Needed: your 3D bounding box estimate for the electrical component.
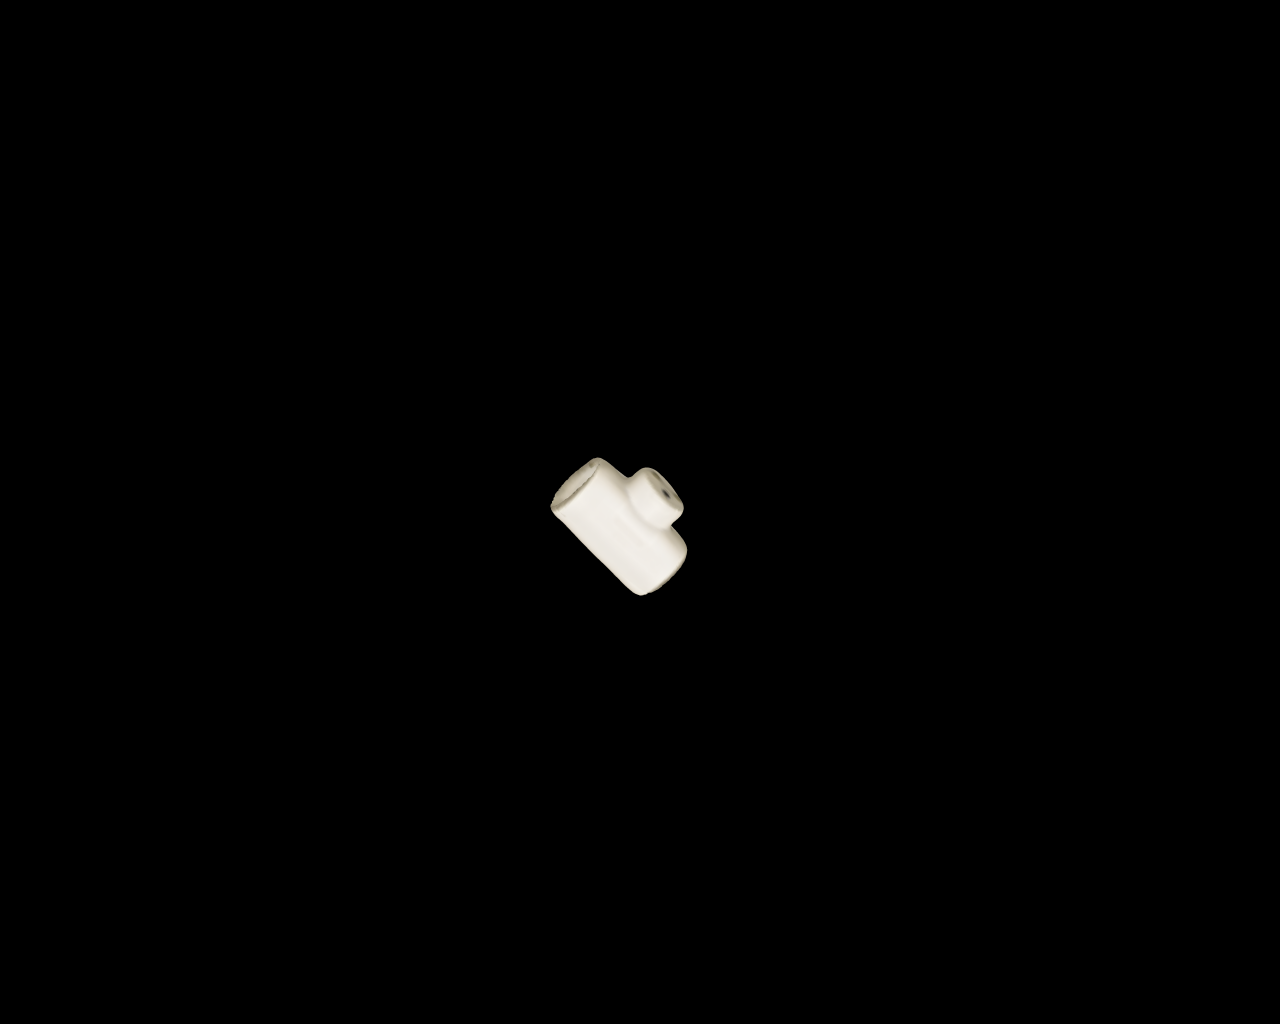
[{"bbox_3d":[0.001,-0.003,0.650,0.079,0.077,0.043,-41,16,14],"label":"electrical component"}]
